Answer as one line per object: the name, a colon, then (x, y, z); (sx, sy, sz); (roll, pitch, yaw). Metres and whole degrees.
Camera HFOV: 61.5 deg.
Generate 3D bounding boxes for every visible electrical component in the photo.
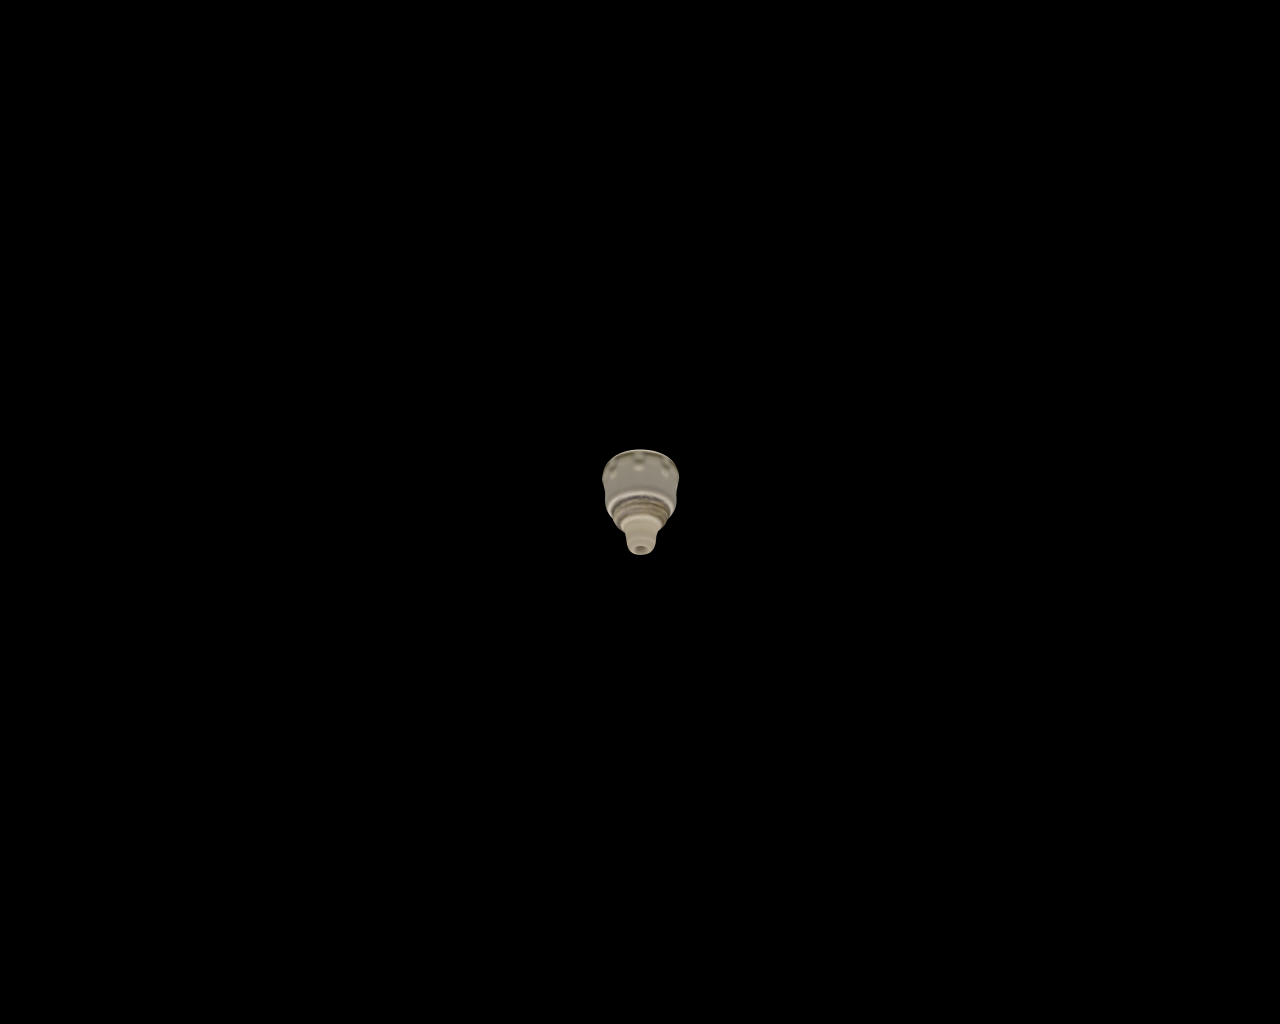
electrical component: (0.001, -0.003, 0.650); (0.048, 0.062, 0.048); (0, -32, 0)
